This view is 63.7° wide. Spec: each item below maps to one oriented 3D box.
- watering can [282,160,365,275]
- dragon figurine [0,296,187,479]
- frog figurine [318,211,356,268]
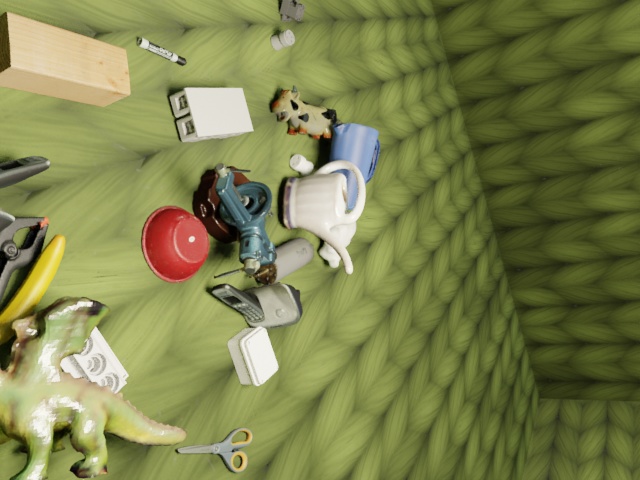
[{"bbox_3d":[0.004,-0.067,1.335,0.102,0.224,0.356,61,30,-52],"label":"watering can"},{"bbox_3d":[-0.363,0.206,0.755,0.409,0.122,0.244,11,85,-47],"label":"dragon figurine"},{"bbox_3d":[0.048,-0.006,1.479,0.135,0.122,0.162,54,26,-62],"label":"frog figurine"}]
